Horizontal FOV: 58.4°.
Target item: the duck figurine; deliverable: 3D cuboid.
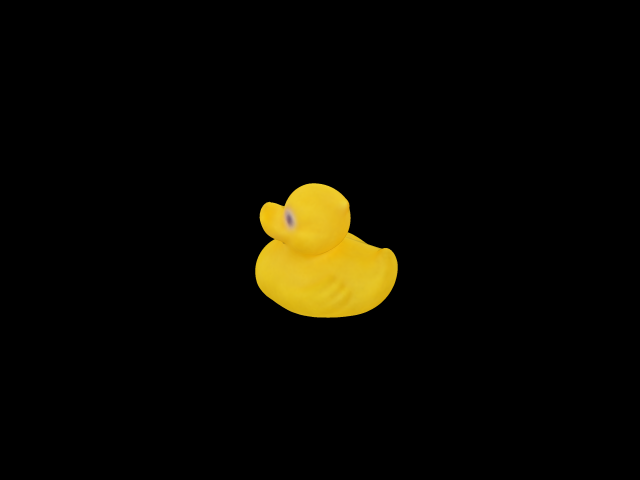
[{"bbox_3d":[0.004,0.001,0.400,0.104,0.086,0.077,10,43,11],"label":"duck figurine"}]
